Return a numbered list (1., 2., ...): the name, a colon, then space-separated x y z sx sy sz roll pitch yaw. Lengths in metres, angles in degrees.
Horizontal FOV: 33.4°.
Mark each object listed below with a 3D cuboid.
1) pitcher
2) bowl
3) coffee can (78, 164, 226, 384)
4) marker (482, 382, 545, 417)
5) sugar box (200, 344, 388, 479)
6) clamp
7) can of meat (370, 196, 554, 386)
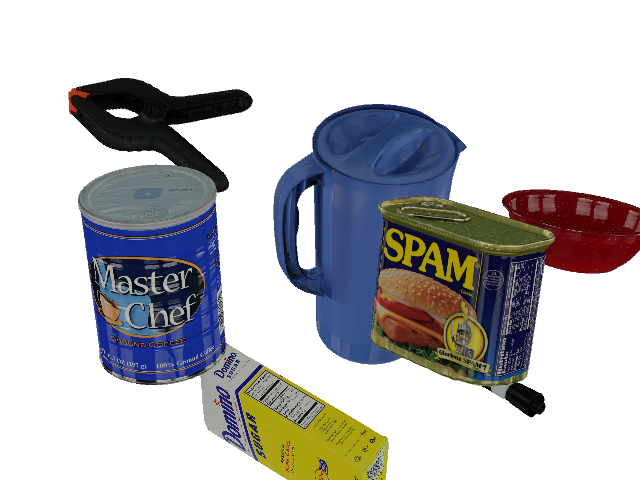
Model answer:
1. pitcher: 0.044 0.003 1.027 0.149 0.243 0.144 14 39 13
2. bowl: 0.266 -0.006 1.108 0.162 0.055 0.162 5 18 -2
3. coffee can: -0.128 0.025 0.826 0.103 0.140 0.103 -1 28 0
4. marker: 0.121 0.099 0.803 0.020 0.020 0.121 0 21 -41
5. sugar box: -0.025 0.170 0.940 0.176 0.093 0.048 25 49 22
6. clamp: -0.148 -0.118 1.006 0.171 0.120 0.039 22 -42 1
7. can of meat: 0.076 0.028 0.608 0.057 0.084 0.102 -9 21 -41
